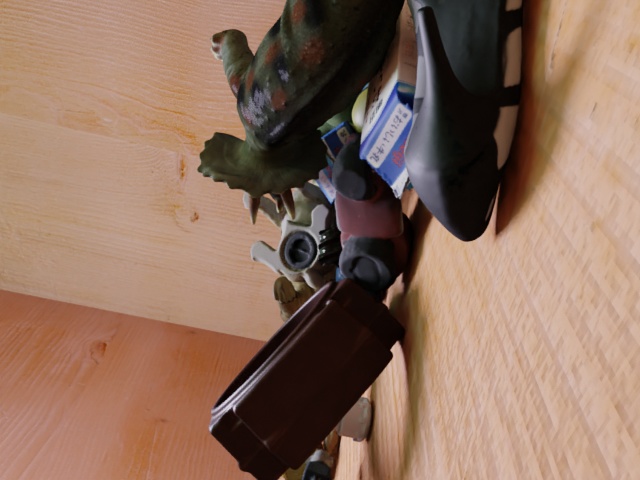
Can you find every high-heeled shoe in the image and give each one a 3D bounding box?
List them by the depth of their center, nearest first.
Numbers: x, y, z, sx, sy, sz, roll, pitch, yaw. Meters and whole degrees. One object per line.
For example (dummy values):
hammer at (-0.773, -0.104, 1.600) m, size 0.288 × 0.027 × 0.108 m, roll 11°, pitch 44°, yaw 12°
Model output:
high-heeled shoe at (0.110, -0.114, 0.385) m, size 0.249 × 0.086 × 0.145 m, roll -54°, pitch -49°, yaw -49°

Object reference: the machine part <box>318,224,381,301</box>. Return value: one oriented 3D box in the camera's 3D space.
machine part at (0.044, 0.029, 0.650) m, size 0.138 × 0.039 × 0.084 m, roll 44°, pitch -125°, yaw -49°

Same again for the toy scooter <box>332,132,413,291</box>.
toy scooter at (0.061, -0.045, 0.557) m, size 0.135 × 0.075 × 0.183 m, roll -65°, pitch -28°, yaw -44°

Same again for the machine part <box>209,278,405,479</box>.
machine part at (-0.020, 0.136, 0.559) m, size 0.201 × 0.087 × 0.201 m, roll -45°, pitch 0°, yaw -12°

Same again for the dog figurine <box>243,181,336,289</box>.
dog figurine at (0.001, -0.005, 0.747) m, size 0.190 × 0.121 × 0.172 m, roll 20°, pitch -123°, yaw -61°

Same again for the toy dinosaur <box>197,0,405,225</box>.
toy dinosaur at (-0.003, -0.162, 0.478) m, size 0.405 × 0.131 × 0.192 m, roll -42°, pitch 50°, yaw 49°

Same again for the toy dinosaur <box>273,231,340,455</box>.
toy dinosaur at (-0.023, 0.104, 0.876) m, size 0.198 × 0.105 × 0.471 m, roll 100°, pitch 162°, yaw -69°

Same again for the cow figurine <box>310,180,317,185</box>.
cow figurine at (0.026, -0.054, 0.938) m, size 0.194 × 0.127 × 0.085 m, roll 66°, pitch -145°, yaw -63°

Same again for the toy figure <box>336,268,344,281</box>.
toy figure at (0.062, 0.001, 0.735) m, size 0.058 × 0.064 × 0.154 m, roll -17°, pitch -45°, yaw -46°

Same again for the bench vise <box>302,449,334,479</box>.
bench vise at (-0.024, 0.308, 0.514) m, size 0.241 × 0.129 × 0.223 m, roll -62°, pitch -18°, yaw -68°

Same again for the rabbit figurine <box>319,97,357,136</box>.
rabbit figurine at (0.020, -0.187, 0.798) m, size 0.170 × 0.159 × 0.121 m, roll 4°, pitch 112°, yaw 64°

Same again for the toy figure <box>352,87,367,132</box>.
toy figure at (0.082, -0.165, 0.667) m, size 0.180 × 0.089 × 0.082 m, roll -87°, pitch 3°, yaw -58°
